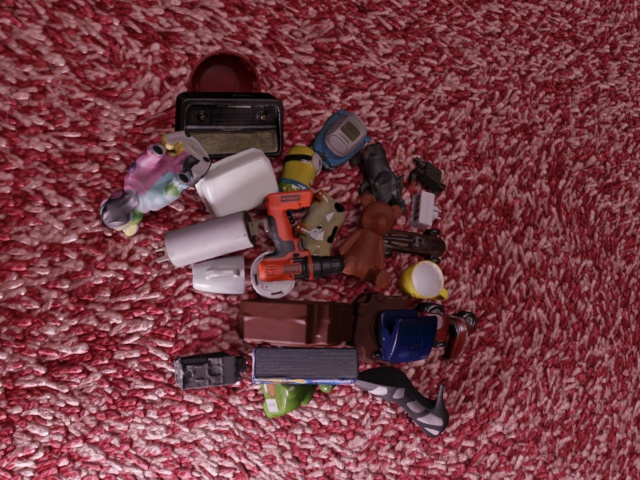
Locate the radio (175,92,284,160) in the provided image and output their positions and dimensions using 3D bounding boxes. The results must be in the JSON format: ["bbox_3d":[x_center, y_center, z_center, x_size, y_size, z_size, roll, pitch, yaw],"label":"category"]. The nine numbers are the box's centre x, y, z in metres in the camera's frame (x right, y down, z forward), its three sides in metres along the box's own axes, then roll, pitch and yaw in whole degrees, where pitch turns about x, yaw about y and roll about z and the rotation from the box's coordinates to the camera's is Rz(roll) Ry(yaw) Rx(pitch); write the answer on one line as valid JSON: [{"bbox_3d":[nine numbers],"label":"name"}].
[{"bbox_3d":[-0.193,-0.246,1.152,0.229,0.073,0.131,-6,118,-24],"label":"radio"}]

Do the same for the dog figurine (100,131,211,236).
[{"bbox_3d":[-0.335,-0.102,1.057,0.108,0.219,0.191,49,29,-11],"label":"dog figurine"}]

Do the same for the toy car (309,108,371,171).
[{"bbox_3d":[0.054,-0.246,1.268,0.109,0.103,0.161,46,65,-7],"label":"toy car"}]

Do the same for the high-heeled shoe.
[{"bbox_3d":[0.181,0.379,1.237,0.249,0.086,0.145,9,108,-3],"label":"high-heeled shoe"}]

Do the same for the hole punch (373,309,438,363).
[{"bbox_3d":[0.196,0.214,1.191,0.142,0.092,0.115,1,86,-27],"label":"hole punch"}]

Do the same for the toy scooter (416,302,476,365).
[{"bbox_3d":[0.301,0.228,1.297,0.184,0.075,0.135,16,75,-24],"label":"toy scooter"}]

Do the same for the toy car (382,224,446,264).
[{"bbox_3d":[0.220,0.006,1.317,0.202,0.053,0.089,10,79,-21],"label":"toy car"}]

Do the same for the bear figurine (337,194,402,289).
[{"bbox_3d":[0.121,-0.003,1.222,0.120,0.132,0.195,26,90,-12],"label":"bear figurine"}]

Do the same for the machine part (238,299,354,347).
[{"bbox_3d":[-0.046,0.164,1.078,0.202,0.201,0.087,1,85,23],"label":"machine part"}]

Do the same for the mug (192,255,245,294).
[{"bbox_3d":[-0.208,0.075,1.103,0.107,0.109,0.080,-4,87,-9],"label":"mug"}]

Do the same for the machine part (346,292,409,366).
[{"bbox_3d":[0.144,0.206,1.245,0.179,0.056,0.179,4,80,-22],"label":"machine part"}]

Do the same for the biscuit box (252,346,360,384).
[{"bbox_3d":[-0.027,0.240,1.021,0.203,0.059,0.063,3,66,-11],"label":"biscuit box"}]

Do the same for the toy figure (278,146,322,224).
[{"bbox_3d":[-0.056,-0.129,1.213,0.089,0.082,0.180,28,74,-16],"label":"toy figure"}]

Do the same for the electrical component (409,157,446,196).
[{"bbox_3d":[0.275,-0.158,1.376,0.102,0.045,0.078,30,42,-17],"label":"electrical component"}]

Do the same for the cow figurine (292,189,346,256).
[{"bbox_3d":[-0.002,-0.004,1.213,0.127,0.085,0.195,32,69,-7],"label":"cow figurine"}]

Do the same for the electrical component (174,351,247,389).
[{"bbox_3d":[-0.215,0.253,1.057,0.134,0.115,0.058,-1,85,-23],"label":"electrical component"}]

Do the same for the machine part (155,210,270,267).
[{"bbox_3d":[-0.220,-0.003,1.085,0.243,0.079,0.079,-16,86,6],"label":"machine part"}]

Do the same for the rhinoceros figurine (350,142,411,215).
[{"bbox_3d":[0.151,-0.144,1.310,0.112,0.073,0.190,-22,87,-35],"label":"rhinoceros figurine"}]

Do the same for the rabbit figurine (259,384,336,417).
[{"bbox_3d":[-0.032,0.277,1.122,0.170,0.159,0.121,-16,76,-39],"label":"rabbit figurine"}]
